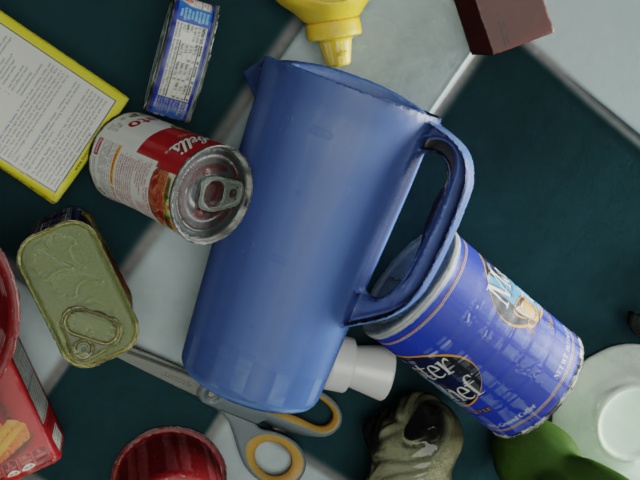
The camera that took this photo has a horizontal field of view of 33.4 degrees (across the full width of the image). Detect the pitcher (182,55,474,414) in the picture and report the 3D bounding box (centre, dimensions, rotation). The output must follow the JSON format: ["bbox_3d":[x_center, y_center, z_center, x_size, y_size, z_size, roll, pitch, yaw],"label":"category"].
[{"bbox_3d":[-0.005,0.001,0.767,0.144,0.149,0.243,15,101,-25],"label":"pitcher"}]

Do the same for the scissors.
[{"bbox_3d":[-0.083,0.139,0.840,0.201,0.016,0.096,11,98,-13],"label":"scissors"}]

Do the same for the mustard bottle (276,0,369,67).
[{"bbox_3d":[0.000,-0.220,0.764,0.096,0.058,0.191,-12,103,-13],"label":"mustard bottle"}]

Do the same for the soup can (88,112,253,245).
[{"bbox_3d":[-0.104,-0.044,0.729,0.068,0.102,0.068,-21,122,-38],"label":"soup can"}]

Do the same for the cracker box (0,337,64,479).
[{"bbox_3d":[-0.301,0.091,0.758,0.164,0.072,0.213,-23,104,-7],"label":"cracker box"}]

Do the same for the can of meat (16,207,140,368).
[{"bbox_3d":[-0.172,0.030,0.765,0.057,0.084,0.102,-25,105,-6],"label":"can of meat"}]

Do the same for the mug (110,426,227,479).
[{"bbox_3d":[-0.118,0.210,0.813,0.093,0.081,0.117,28,94,-15],"label":"mug"}]

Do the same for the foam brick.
[{"bbox_3d":[0.133,-0.183,0.801,0.053,0.051,0.078,-21,104,-6],"label":"foam brick"}]

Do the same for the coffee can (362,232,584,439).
[{"bbox_3d":[0.117,0.071,0.822,0.140,0.103,0.103,39,91,-16],"label":"coffee can"}]

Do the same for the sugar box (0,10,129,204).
[{"bbox_3d":[-0.233,-0.110,0.741,0.176,0.048,0.093,35,82,-13],"label":"sugar box"}]

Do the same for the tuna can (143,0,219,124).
[{"bbox_3d":[-0.098,-0.127,0.748,0.033,0.086,0.086,15,98,-13],"label":"tuna can"}]

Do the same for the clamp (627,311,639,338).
[{"bbox_3d":[0.329,0.097,0.902,0.120,0.039,0.171,-24,105,-5],"label":"clamp"}]

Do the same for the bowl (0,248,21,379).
[{"bbox_3d":[-0.275,0.043,0.689,0.162,0.055,0.162,-2,100,-11],"label":"bowl"}]
